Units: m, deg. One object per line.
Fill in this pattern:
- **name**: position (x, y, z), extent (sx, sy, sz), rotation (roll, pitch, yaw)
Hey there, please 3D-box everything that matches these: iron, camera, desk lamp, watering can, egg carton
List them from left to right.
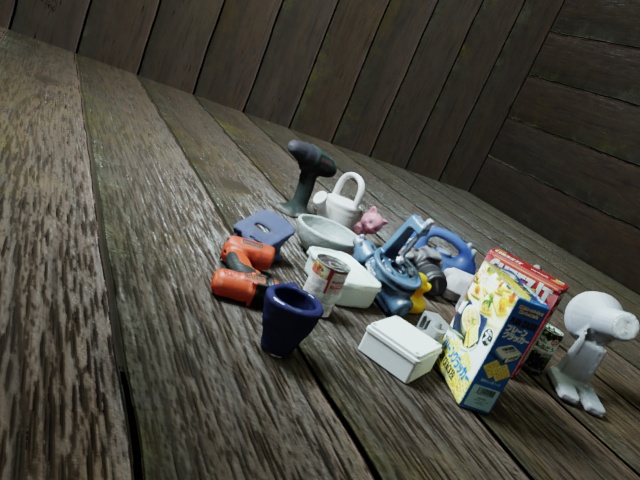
- **watering can**: position (0.054, -0.085, 1.498), extent (0.100, 0.194, 0.173), rotation (30, 17, 21)
- **camera**: position (0.259, 0.074, 1.446), extent (0.143, 0.101, 0.136), rotation (18, 17, -19)
- **iron**: position (0.353, 0.037, 1.619), extent (0.258, 0.141, 0.118), rotation (22, 16, -5)
- **egg carton**: position (0.382, 0.130, 1.496), extent (0.150, 0.069, 0.107), rotation (21, 16, -8)
- **desk lamp**: position (0.579, 0.226, 1.209), extent (0.118, 0.213, 0.203), rotation (24, 16, 2)

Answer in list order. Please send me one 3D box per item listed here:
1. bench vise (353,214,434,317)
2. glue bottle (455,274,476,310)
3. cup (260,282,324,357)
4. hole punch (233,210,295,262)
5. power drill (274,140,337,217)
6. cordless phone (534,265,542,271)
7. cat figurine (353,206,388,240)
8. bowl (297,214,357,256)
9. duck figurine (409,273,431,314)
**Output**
- **bench vise**: position (0.144, 0.027, 1.224), extent (0.206, 0.220, 0.122), rotation (32, 18, 27)
- **glue bottle**: position (0.380, 0.110, 1.371), extent (0.037, 0.173, 0.078), rotation (23, 16, -1)
- **cup**: position (-0.054, 0.122, 0.877), extent (0.092, 0.095, 0.117), rotation (19, 17, -14)
- **hole punch**: position (-0.120, -0.008, 1.201), extent (0.108, 0.091, 0.101), rotation (32, 18, 26)
- **power drill**: position (-0.046, -0.170, 1.605), extent (0.075, 0.208, 0.230), rotation (32, 18, 27)
- **cordless phone**: position (0.469, 0.146, 1.359), extent (0.094, 0.185, 0.148), rotation (25, 16, 6)
- **cat figurine**: position (0.121, -0.049, 1.614), extent (0.127, 0.118, 0.067), rotation (26, 16, 8)
- **bowl**: position (0.013, 0.005, 1.373), extent (0.167, 0.075, 0.167), rotation (22, 16, -6)
- **duck figurine**: position (0.205, 0.112, 1.280), extent (0.105, 0.086, 0.077), rotation (13, 19, -33)
